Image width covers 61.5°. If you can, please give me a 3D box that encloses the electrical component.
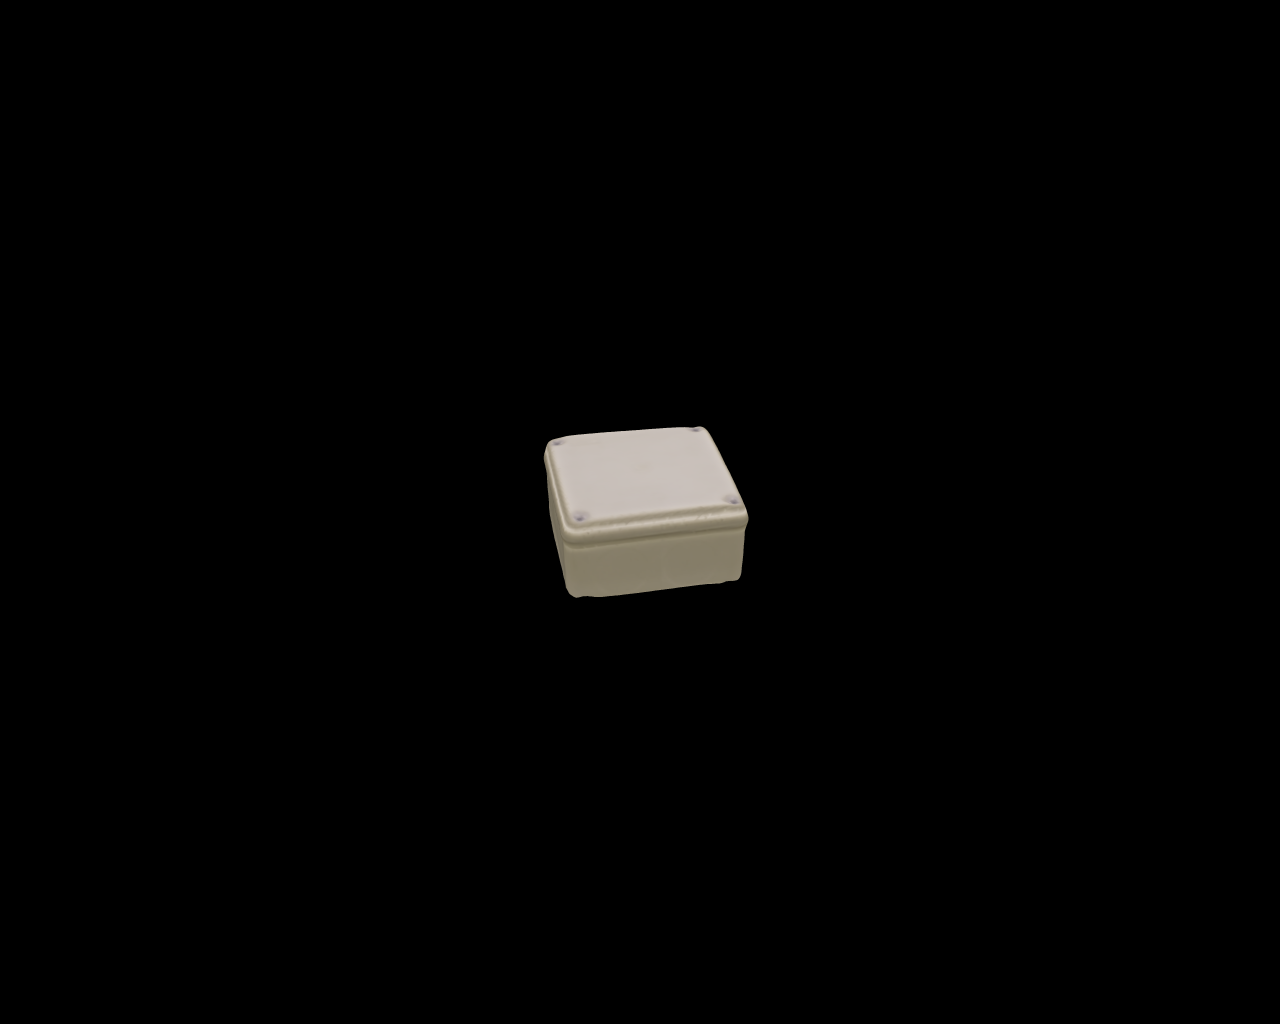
[{"bbox_3d":[0.001,-0.003,0.650,0.109,0.056,0.109,-6,33,-9],"label":"electrical component"}]
